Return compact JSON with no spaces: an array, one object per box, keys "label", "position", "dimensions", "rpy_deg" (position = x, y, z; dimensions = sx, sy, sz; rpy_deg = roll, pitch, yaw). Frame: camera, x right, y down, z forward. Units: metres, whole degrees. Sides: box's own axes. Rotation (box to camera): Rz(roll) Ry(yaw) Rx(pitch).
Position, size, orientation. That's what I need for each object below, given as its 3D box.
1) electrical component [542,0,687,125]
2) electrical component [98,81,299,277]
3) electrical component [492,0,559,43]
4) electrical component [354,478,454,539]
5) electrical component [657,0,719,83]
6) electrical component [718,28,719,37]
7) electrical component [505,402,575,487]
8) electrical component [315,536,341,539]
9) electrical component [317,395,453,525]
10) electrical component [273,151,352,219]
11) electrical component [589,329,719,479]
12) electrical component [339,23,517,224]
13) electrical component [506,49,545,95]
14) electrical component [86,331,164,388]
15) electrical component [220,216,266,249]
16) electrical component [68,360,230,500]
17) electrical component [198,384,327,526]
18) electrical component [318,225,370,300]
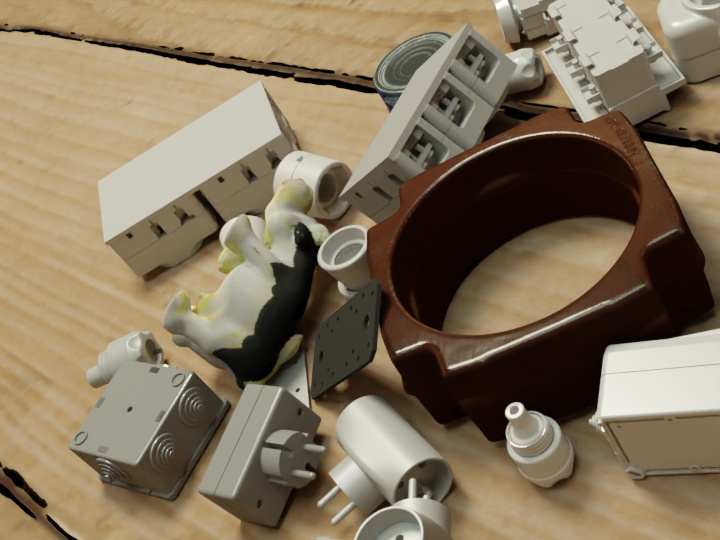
[{"label":"electrical component","position":[0.191,-0.169,0.841],"dimensions":[0.079,0.063,0.121],"rpy_deg":[-27,39,11]},{"label":"electrical component","position":[-0.147,-0.083,1.004],"dimensions":[0.186,0.060,0.105],"rpy_deg":[-31,39,6]},{"label":"electrical component","position":[0.149,-0.229,0.950],"dimensions":[0.055,0.048,0.066],"rpy_deg":[-18,41,10]},{"label":"electrical component","position":[0.033,0.157,0.611],"dimensions":[0.043,0.077,0.079],"rpy_deg":[-18,41,21]},{"label":"electrical component","position":[0.276,-0.190,0.804],"dimensions":[0.095,0.059,0.053],"rpy_deg":[-20,41,19]},{"label":"electrical component","position":[0.302,-0.150,0.687],"dimensions":[0.062,0.089,0.150],"rpy_deg":[-22,53,-5]},{"label":"electrical component","position":[0.102,0.099,0.632],"dimensions":[0.035,0.061,0.035],"rpy_deg":[-20,41,19]},{"label":"electrical component","position":[-0.012,0.194,0.636],"dimensions":[0.081,0.042,0.063],"rpy_deg":[-4,45,33]},{"label":"electrical component","position":[0.007,0.129,0.686],"dimensions":[0.079,0.043,0.077],"rpy_deg":[-42,39,-6]},{"label":"electrical component","position":[-0.038,-0.071,0.918],"dimensions":[0.047,0.055,0.055],"rpy_deg":[15,60,40]},{"label":"electrical component","position":[0.176,0.074,0.603],"dimensions":[0.096,0.061,0.061],"rpy_deg":[-9,46,30]},{"label":"electrical component","position":[0.059,-0.109,0.859],"dimensions":[0.150,0.062,0.089],"rpy_deg":[-60,13,-28]},{"label":"electrical component","position":[0.123,-0.165,0.911],"dimensions":[0.061,0.035,0.035],"rpy_deg":[-10,45,33]},{"label":"electrical component","position":[-0.196,0.079,0.889],"dimensions":[0.062,0.043,0.043],"rpy_deg":[-24,40,16]},{"label":"electrical component","position":[-0.093,-0.009,0.905],"dimensions":[0.044,0.044,0.065],"rpy_deg":[-27,44,11]},{"label":"electrical component","position":[-0.162,0.118,0.818],"dimensions":[0.100,0.048,0.099],"rpy_deg":[4,53,39]},{"label":"electrical component","position":[-0.054,0.125,0.721],"dimensions":[0.076,0.047,0.083],"rpy_deg":[-1,56,42]},{"label":"electrical component","position":[0.000,0.000,0.814],"dimensions":[0.045,0.055,0.045],"rpy_deg":[-20,41,18]}]
